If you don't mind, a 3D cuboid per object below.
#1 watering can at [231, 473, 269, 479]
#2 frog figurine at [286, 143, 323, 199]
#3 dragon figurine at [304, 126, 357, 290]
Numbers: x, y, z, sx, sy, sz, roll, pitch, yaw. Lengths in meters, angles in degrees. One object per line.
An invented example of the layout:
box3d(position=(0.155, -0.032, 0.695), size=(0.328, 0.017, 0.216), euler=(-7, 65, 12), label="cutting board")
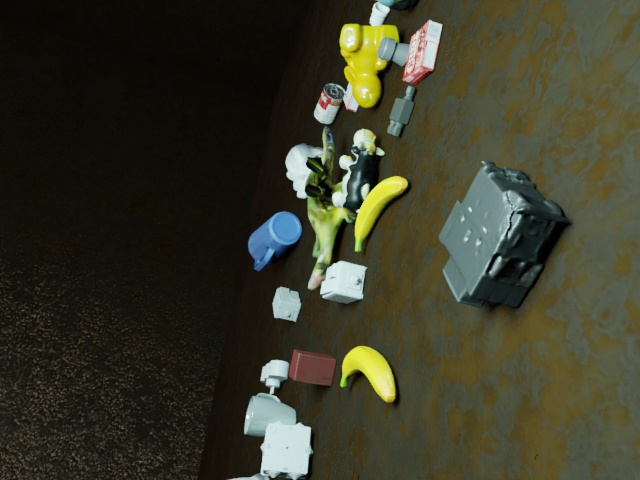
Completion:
box3d(position=(-0.233, 0.631, 1.184), size=(0.340, 0.224, 0.106), euler=(-65, 35, 40), label="watering can")
box3d(position=(-0.054, -0.201, 1.537), size=(0.136, 0.121, 0.162), euler=(-12, 51, 54), label="frog figurine")
box3d(position=(0.004, -0.061, 1.207), size=(0.421, 0.122, 0.237), euler=(-88, 10, -46), label="dragon figurine")
